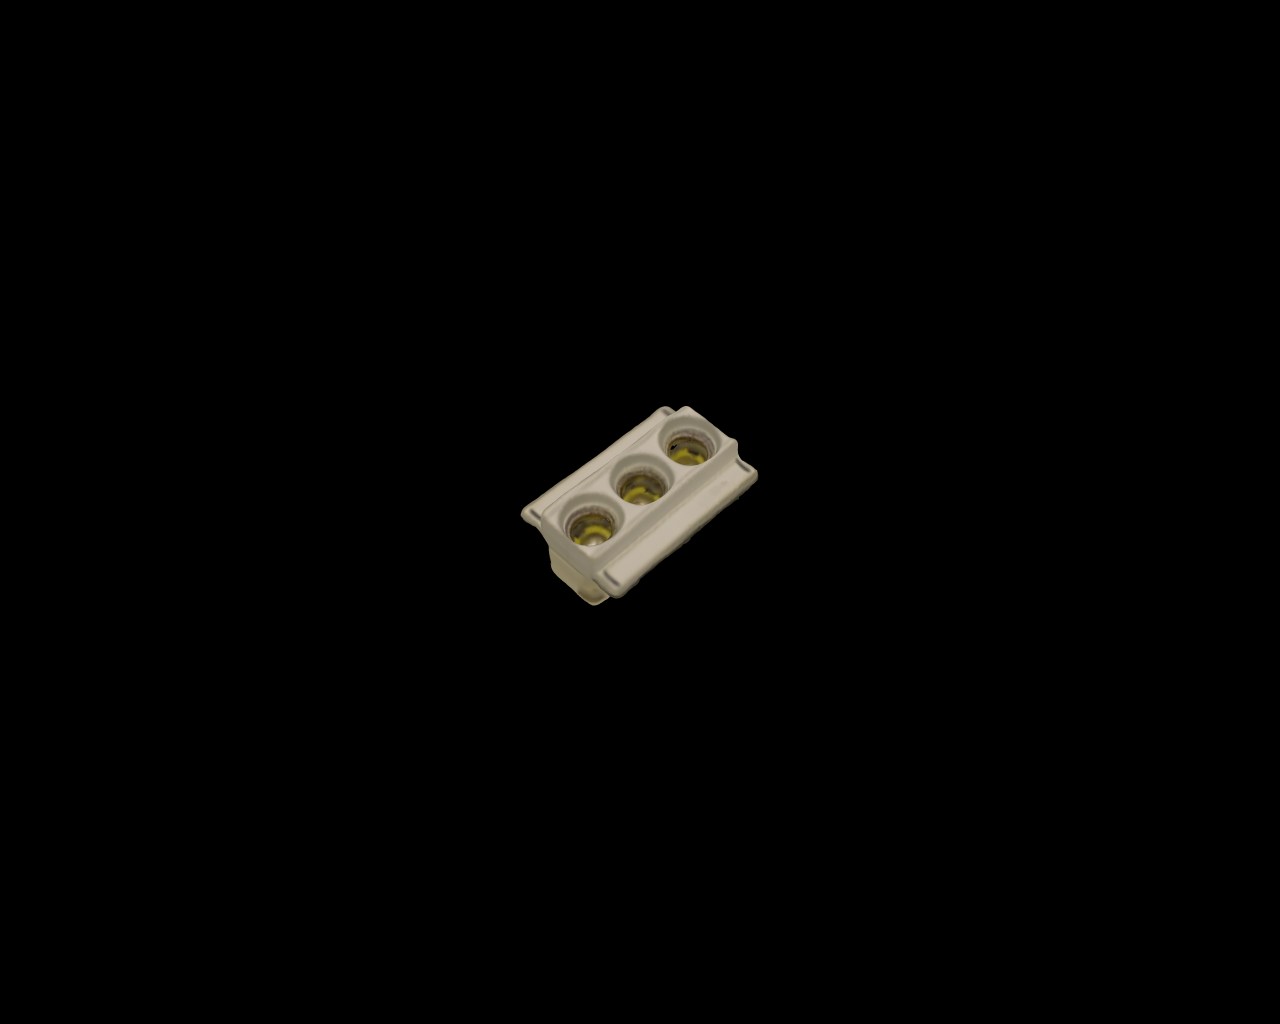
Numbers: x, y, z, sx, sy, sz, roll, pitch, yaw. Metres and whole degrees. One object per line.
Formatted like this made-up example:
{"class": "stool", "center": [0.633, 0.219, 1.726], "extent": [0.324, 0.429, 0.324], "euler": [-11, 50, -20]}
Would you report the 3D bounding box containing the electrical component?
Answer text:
{"class": "electrical component", "center": [0.001, -0.003, 0.650], "extent": [0.079, 0.063, 0.121], "euler": [39, 63, 25]}
